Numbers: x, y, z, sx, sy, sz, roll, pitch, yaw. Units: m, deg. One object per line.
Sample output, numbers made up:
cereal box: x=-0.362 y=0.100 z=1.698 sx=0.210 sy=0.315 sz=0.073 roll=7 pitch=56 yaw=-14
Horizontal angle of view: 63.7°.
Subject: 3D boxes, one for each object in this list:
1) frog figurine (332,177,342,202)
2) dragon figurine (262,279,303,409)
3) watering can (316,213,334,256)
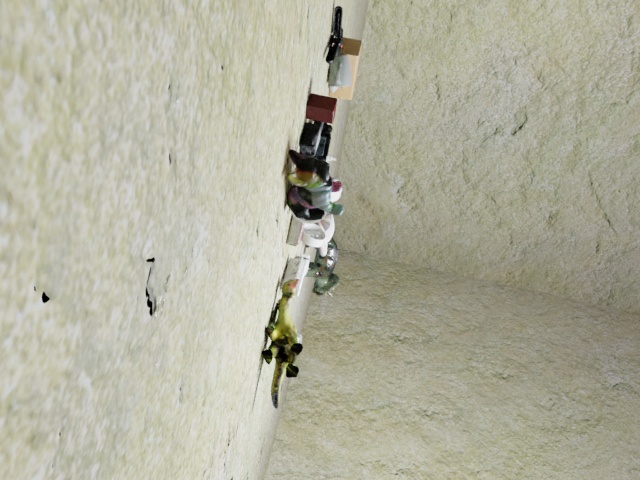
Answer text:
frog figurine: x=0.046 y=-0.216 z=2.413 sx=0.135 sy=0.122 sz=0.163 roll=-58 pitch=-161 yaw=29
dragon figurine: x=-0.118 y=0.309 z=1.651 sx=0.248 sy=0.122 sz=0.402 roll=-89 pitch=-170 yaw=-63
watering can: x=0.007 y=-0.110 z=2.186 sx=0.221 sy=0.104 sz=0.353 roll=68 pitch=21 yaw=-70
